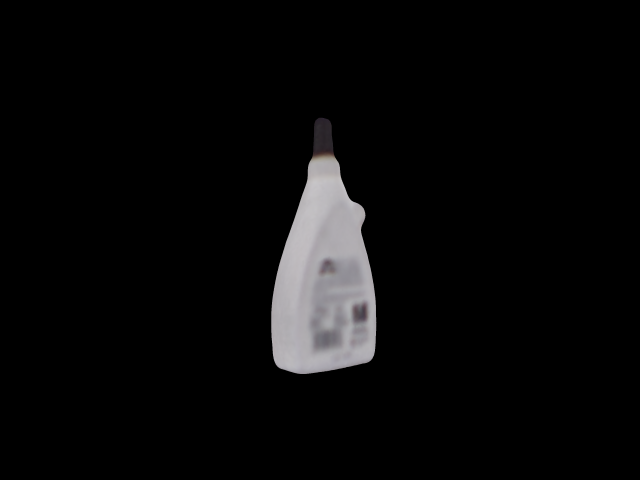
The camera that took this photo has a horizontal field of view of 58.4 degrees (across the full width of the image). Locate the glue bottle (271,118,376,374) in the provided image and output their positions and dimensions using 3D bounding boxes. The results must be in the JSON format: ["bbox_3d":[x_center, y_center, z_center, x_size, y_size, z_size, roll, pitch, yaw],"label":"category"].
[{"bbox_3d":[0.004,0.001,0.400,0.078,0.173,0.037,0,0,-39],"label":"glue bottle"}]
